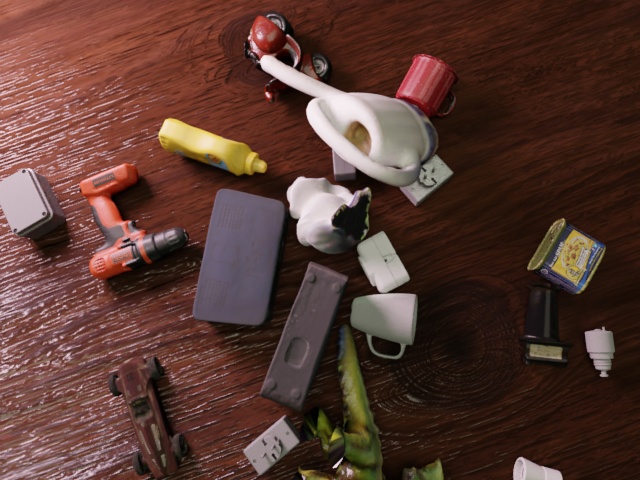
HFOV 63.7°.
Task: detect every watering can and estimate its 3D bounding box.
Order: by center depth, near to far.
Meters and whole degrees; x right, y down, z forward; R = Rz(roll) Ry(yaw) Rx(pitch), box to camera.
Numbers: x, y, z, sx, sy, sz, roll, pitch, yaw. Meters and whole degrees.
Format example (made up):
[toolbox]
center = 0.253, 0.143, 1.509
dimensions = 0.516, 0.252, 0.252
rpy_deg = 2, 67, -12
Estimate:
[watering can]
center = 0.060, -0.212, 0.877
dimensions = 0.225, 0.102, 0.353
rpy_deg = -10, 51, -43

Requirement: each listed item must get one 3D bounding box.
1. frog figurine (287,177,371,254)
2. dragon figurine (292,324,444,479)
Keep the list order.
[frog figurine]
center = 0.003, -0.045, 0.903
dimensions = 0.160, 0.140, 0.120
rpy_deg = 12, -35, 40
[dragon figurine]
center = 0.093, 0.352, 0.794
dimensions = 0.241, 0.420, 0.120
rpy_deg = 30, -39, -19
